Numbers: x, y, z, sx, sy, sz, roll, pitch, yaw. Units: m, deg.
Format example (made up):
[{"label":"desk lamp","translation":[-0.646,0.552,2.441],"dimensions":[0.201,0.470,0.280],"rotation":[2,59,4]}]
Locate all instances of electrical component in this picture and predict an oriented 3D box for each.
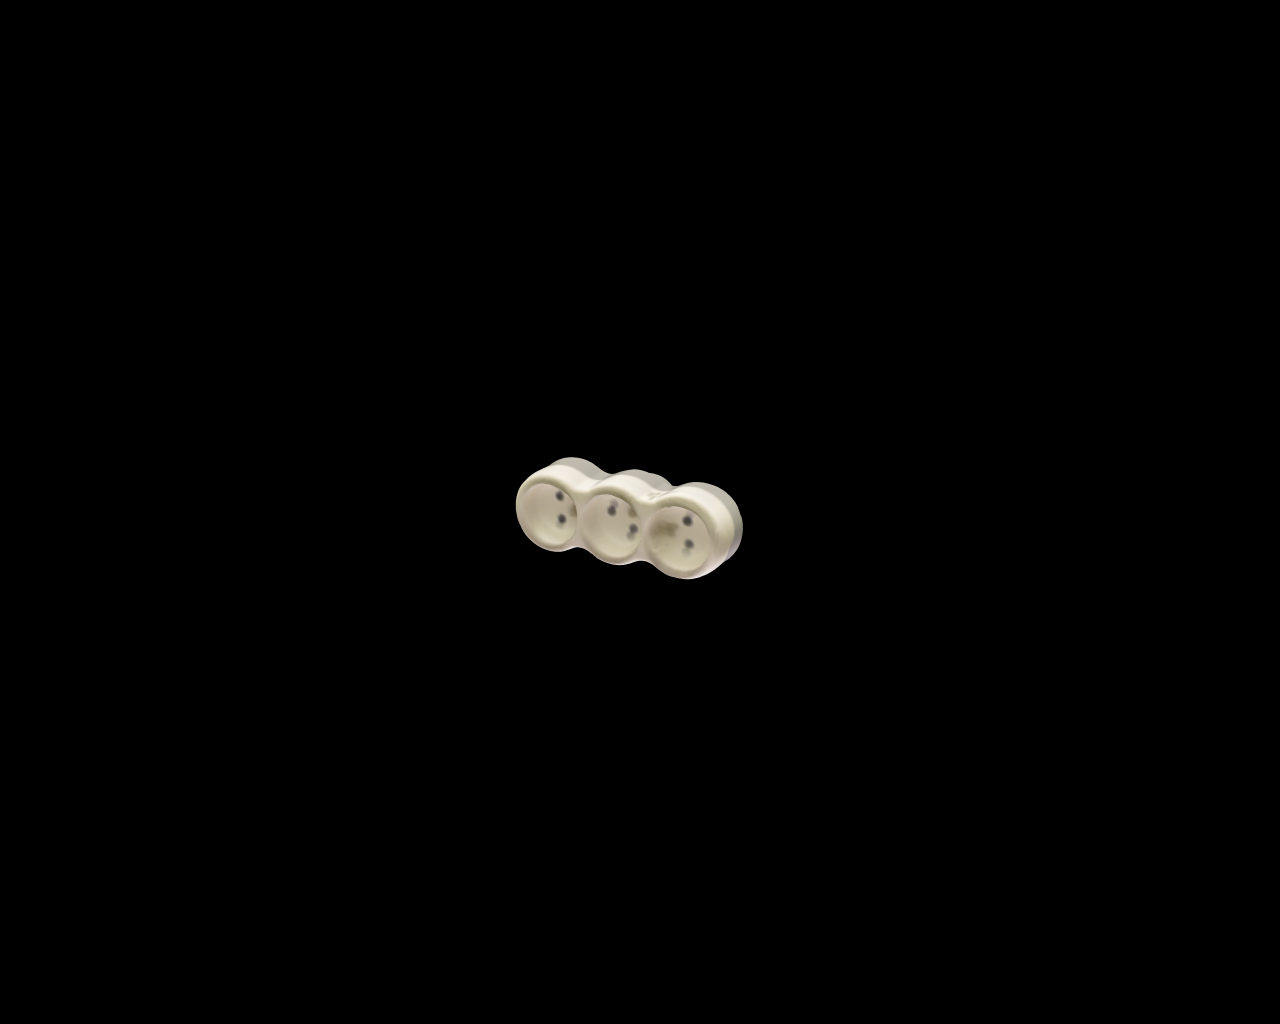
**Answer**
[{"label":"electrical component","translation":[0.001,-0.003,0.650],"dimensions":[0.138,0.052,0.074],"rotation":[11,23,27]}]
